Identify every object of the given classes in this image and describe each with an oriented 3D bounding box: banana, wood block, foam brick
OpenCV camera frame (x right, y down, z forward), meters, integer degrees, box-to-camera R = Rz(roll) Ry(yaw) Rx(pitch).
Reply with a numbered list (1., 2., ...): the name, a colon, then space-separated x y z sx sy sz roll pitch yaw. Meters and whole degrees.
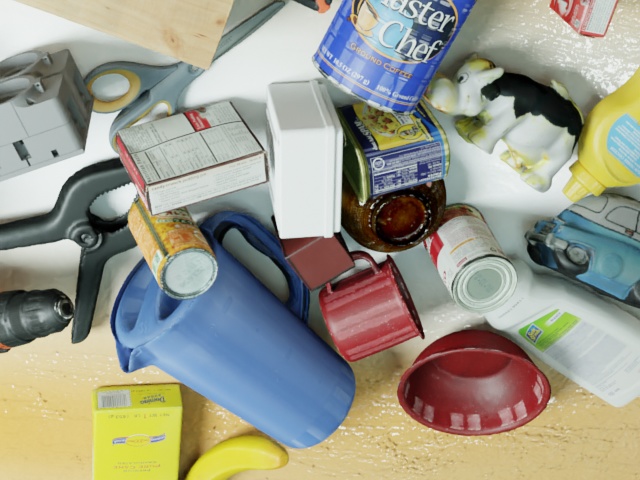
1. banana: -0.099 0.251 1.149 0.037 0.070 0.198 4 143 -44
2. wood block: -0.174 -0.217 0.838 0.205 0.091 0.090 17 104 -21
3. foam brick: -0.007 0.001 1.024 0.051 0.078 0.053 -32 124 7

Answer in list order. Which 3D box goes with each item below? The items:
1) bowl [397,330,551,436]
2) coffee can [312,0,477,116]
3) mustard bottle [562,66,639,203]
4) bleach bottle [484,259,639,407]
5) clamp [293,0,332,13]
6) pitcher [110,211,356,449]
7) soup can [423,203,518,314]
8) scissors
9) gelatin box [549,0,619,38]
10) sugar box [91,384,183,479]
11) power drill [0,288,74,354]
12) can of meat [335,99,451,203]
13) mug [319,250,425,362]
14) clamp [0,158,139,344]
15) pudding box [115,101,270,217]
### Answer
1. bowl: 0.164 0.145 1.144 0.162 0.055 0.162 3 138 3
2. coffee can: 0.069 -0.192 0.907 0.102 0.103 0.140 19 115 -22
3. mustard bottle: 0.310 -0.110 1.037 0.096 0.058 0.192 33 109 -31
4. bleach bottle: 0.262 0.085 1.144 0.250 0.068 0.103 33 112 -25
5. clamp: -0.027 -0.266 0.875 0.120 0.039 0.171 -27 129 24
6. pitcher: -0.070 0.097 1.048 0.149 0.145 0.242 -33 127 22
7. soup can: 0.147 0.018 1.053 0.068 0.102 0.068 -6 122 -10
8. scissors: -0.130 -0.159 0.935 0.096 0.016 0.202 34 108 -28
9. gelatin box: 0.238 -0.232 0.938 0.030 0.073 0.089 6 120 -15
10. sugar box: -0.198 0.236 1.143 0.093 0.048 0.176 -1 120 -12
11. power drill: -0.333 0.051 0.926 0.185 0.057 0.187 -14 150 33
12. can of meat: 0.062 -0.088 0.968 0.084 0.102 0.057 -15 132 -9
13. mug: 0.045 0.063 1.068 0.081 0.093 0.117 -24 119 8
14. clamp: -0.228 -0.011 0.989 0.164 0.036 0.210 34 107 -30
15. pudding box: -0.112 -0.073 0.933 0.113 0.090 0.039 -19 135 -16
